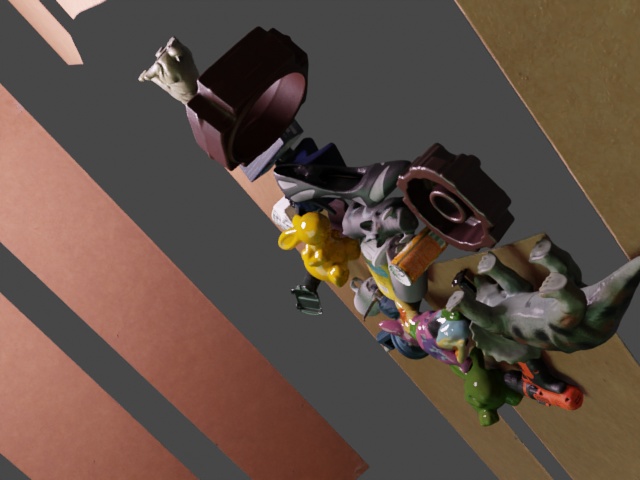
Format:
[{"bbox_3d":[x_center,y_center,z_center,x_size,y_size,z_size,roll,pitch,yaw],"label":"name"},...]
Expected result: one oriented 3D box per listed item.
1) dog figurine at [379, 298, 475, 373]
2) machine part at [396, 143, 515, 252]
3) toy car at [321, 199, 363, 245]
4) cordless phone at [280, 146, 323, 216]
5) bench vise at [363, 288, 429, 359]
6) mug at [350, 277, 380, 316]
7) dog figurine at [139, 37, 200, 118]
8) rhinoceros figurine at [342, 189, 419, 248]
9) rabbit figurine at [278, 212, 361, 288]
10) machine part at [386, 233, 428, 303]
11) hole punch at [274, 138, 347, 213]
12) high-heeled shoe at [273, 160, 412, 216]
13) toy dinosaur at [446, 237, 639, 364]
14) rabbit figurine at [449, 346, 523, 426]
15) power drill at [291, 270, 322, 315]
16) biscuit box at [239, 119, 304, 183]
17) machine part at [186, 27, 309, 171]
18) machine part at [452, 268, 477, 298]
[{"bbox_3d":[0.230,0.179,1.130,0.219,0.108,0.191,20,154,32],"label":"dog figurine"},{"bbox_3d":[0.196,-0.058,0.783,0.179,0.056,0.179,40,165,13],"label":"machine part"},{"bbox_3d":[0.049,-0.046,1.195,0.089,0.053,0.202,23,157,18],"label":"toy car"},{"bbox_3d":[-0.061,-0.146,1.213,0.184,0.089,0.146,53,168,15],"label":"cordless phone"},{"bbox_3d":[0.198,0.221,1.341,0.224,0.129,0.240,27,147,-4],"label":"bench vise"},{"bbox_3d":[0.130,0.136,1.428,0.110,0.081,0.107,45,155,19],"label":"mug"},{"bbox_3d":[-0.296,-0.357,1.238,0.190,0.121,0.172,37,173,-28],"label":"dog figurine"},{"bbox_3d":[0.105,-0.039,0.956,0.073,0.112,0.190,54,155,-18],"label":"rhinoceros figurine"},{"bbox_3d":[-0.002,-0.003,1.142,0.163,0.122,0.173,24,157,29],"label":"rabbit figurine"},{"bbox_3d":[0.179,0.059,1.087,0.079,0.079,0.243,36,161,29],"label":"machine part"},{"bbox_3d":[-0.007,-0.123,1.041,0.092,0.116,0.142,20,152,41],"label":"hole punch"},{"bbox_3d":[0.031,-0.116,0.908,0.145,0.086,0.249,39,141,-19],"label":"high-heeled shoe"},{"bbox_3d":[0.328,0.101,0.759,0.192,0.131,0.405,36,163,-15],"label":"toy dinosaur"},{"bbox_3d":[0.370,0.317,1.196,0.159,0.121,0.170,61,-172,27],"label":"rabbit figurine"},{"bbox_3d":[0.003,0.095,1.427,0.086,0.207,0.231,12,143,24],"label":"power drill"},{"bbox_3d":[-0.109,-0.192,1.113,0.063,0.059,0.202,53,149,-2],"label":"biscuit box"},{"bbox_3d":[-0.109,-0.221,0.870,0.087,0.201,0.201,40,164,8],"label":"machine part"},{"bbox_3d":[0.299,0.113,0.990,0.139,0.039,0.084,45,171,-6],"label":"machine part"}]
